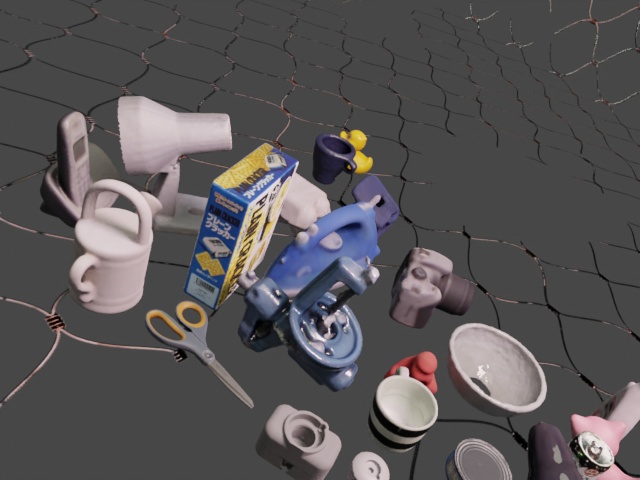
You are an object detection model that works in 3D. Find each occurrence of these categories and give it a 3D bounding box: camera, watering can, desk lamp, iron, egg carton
[{"bbox_3d":[0.205,0.086,1.017,0.137,0.101,0.143,24,36,0],"label":"camera"},{"bbox_3d":[-0.279,-0.004,0.780,0.101,0.194,0.172,13,38,-15],"label":"watering can"},{"bbox_3d":[-0.234,-0.122,0.935,0.204,0.213,0.117,8,39,-21],"label":"desk lamp"},{"bbox_3d":[0.009,0.003,0.975,0.118,0.141,0.259,42,40,23],"label":"iron"},{"bbox_3d":[-0.058,-0.075,1.097,0.150,0.069,0.107,35,38,15],"label":"egg carton"}]

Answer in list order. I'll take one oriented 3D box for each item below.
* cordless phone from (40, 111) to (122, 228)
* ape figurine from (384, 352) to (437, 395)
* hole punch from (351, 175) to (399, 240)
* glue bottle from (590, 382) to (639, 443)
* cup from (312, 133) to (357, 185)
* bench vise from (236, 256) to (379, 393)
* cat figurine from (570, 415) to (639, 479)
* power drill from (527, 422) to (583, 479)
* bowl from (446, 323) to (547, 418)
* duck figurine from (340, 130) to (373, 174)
[{"bbox_3d":[-0.364,-0.126,0.890,0.094,0.185,0.147,19,36,-6],"label":"cordless phone"},{"bbox_3d":[0.141,0.200,0.845,0.077,0.092,0.076,28,36,6],"label":"ape figurine"},{"bbox_3d":[0.110,-0.068,1.164,0.101,0.091,0.109,33,37,13],"label":"hole punch"},{"bbox_3d":[0.480,0.259,0.894,0.037,0.173,0.078,31,37,10],"label":"glue bottle"},{"bbox_3d":[0.029,-0.160,1.230,0.092,0.095,0.117,-15,51,-41],"label":"cup"},{"bbox_3d":[-0.020,0.095,0.779,0.207,0.219,0.121,21,36,-4],"label":"bench vise"},{"bbox_3d":[0.410,0.314,0.832,0.067,0.117,0.127,-12,49,-38],"label":"cat figurine"},{"bbox_3d":[0.226,0.345,0.613,0.076,0.208,0.229,12,38,-15],"label":"power drill"},{"bbox_3d":[0.266,0.218,0.908,0.168,0.074,0.167,15,37,-12],"label":"bowl"},{"bbox_3d":[0.081,-0.211,1.330,0.104,0.086,0.078,32,37,11],"label":"duck figurine"}]
